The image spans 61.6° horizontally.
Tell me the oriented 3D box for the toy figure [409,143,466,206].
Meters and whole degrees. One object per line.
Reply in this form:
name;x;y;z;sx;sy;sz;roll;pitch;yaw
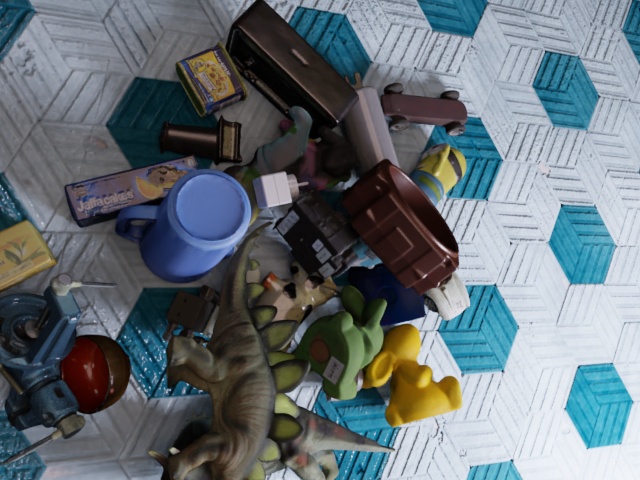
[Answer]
toy figure;0.209;-0.107;1.024;0.089;0.082;0.180;50;62;-29

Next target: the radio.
radio;-0.054;-0.281;0.917;0.229;0.131;0.073;43;72;-12

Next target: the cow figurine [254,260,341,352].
cow figurine;-0.047;0.109;0.903;0.127;0.085;0.195;33;72;-8

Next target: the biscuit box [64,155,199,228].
biscuit box;-0.288;-0.077;0.845;0.203;0.063;0.059;-18;89;-21

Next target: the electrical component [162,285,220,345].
electrical component;-0.199;0.121;0.858;0.045;0.078;0.102;41;62;-52

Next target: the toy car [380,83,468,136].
toy car;0.202;-0.251;1.050;0.202;0.053;0.089;-3;81;-25

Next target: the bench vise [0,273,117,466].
bench vise;-0.368;0.144;0.712;0.129;0.240;0.224;-2;50;-50

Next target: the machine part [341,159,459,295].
machine part;0.136;-0.028;0.868;0.087;0.201;0.201;-39;95;20

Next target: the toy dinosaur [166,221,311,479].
toy dinosaur;-0.120;0.188;0.772;0.198;0.105;0.471;2;71;-19

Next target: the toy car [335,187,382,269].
toy car;0.054;-0.011;0.938;0.103;0.162;0.109;-39;128;18

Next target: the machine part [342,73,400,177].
machine part;0.089;-0.189;0.989;0.079;0.079;0.243;-17;91;-21

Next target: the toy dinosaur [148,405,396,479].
toy dinosaur;-0.080;0.334;0.856;0.405;0.131;0.192;-17;91;-27

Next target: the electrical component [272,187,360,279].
electrical component;-0.002;-0.003;0.854;0.058;0.115;0.134;-39;90;-32

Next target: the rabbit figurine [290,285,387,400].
rabbit figurine;0.046;0.156;0.884;0.170;0.121;0.159;-2;109;-58

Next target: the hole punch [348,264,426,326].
hole punch;0.122;0.096;0.967;0.116;0.092;0.142;-13;93;-17

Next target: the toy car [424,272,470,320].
toy car;0.214;0.055;1.020;0.073;0.056;0.201;-30;95;-20

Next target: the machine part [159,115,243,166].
machine part;-0.199;-0.169;0.903;0.139;0.039;0.084;-1;93;-22

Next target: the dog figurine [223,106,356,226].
dog figurine;-0.060;-0.099;0.912;0.191;0.108;0.219;33;79;-17

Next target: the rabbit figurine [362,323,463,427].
rabbit figurine;0.149;0.238;0.963;0.162;0.122;0.173;-6;72;-12

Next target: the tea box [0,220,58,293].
tea box;-0.467;0.044;0.748;0.170;0.098;0.068;-32;97;-22
